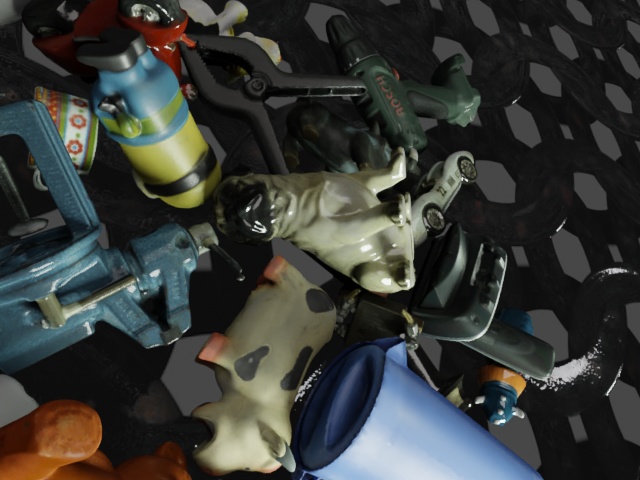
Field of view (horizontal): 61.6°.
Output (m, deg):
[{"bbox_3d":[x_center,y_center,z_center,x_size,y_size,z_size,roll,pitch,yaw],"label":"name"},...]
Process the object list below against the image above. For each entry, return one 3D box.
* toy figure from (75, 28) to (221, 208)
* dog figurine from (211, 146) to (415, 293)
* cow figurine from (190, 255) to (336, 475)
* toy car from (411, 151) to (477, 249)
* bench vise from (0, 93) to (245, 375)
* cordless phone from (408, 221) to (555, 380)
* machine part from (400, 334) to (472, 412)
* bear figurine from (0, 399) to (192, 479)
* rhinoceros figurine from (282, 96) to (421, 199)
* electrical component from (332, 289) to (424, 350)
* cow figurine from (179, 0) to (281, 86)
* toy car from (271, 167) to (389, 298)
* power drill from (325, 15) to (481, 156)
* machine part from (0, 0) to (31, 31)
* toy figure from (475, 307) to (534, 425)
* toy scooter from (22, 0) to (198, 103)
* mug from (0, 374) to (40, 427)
[{"bbox_3d":[-0.154,-0.103,0.504,0.089,0.180,0.082,34,62,32],"label":"toy figure"},{"bbox_3d":[-0.001,-0.005,0.556,0.121,0.191,0.172,-75,156,-55],"label":"dog figurine"},{"bbox_3d":[-0.050,0.124,0.499,0.127,0.085,0.195,35,65,1],"label":"cow figurine"},{"bbox_3d":[0.146,-0.052,0.711,0.056,0.073,0.202,44,53,-6],"label":"toy car"},{"bbox_3d":[-0.200,-0.010,0.428,0.224,0.129,0.240,-23,110,-12],"label":"bench vise"},{"bbox_3d":[0.210,0.075,0.653,0.184,0.088,0.146,28,55,1],"label":"cordless phone"},{"bbox_3d":[0.117,0.154,0.617,0.084,0.039,0.139,-34,88,-29],"label":"machine part"},{"bbox_3d":[-0.140,0.185,0.363,0.195,0.132,0.120,32,48,-45],"label":"bear figurine"},{"bbox_3d":[0.041,-0.110,0.685,0.190,0.073,0.112,26,46,-15],"label":"rhinoceros figurine"},{"bbox_3d":[0.056,0.088,0.570,0.102,0.078,0.045,26,22,4],"label":"electrical component"},{"bbox_3d":[-0.132,-0.241,0.644,0.167,0.068,0.098,30,61,-11],"label":"cow figurine"},{"bbox_3d":[0.008,-0.002,0.621,0.202,0.053,0.089,39,50,-7],"label":"toy car"},{"bbox_3d":[0.128,-0.231,0.787,0.207,0.086,0.232,-11,74,-38],"label":"power drill"},{"bbox_3d":[-0.350,-0.215,0.497,0.079,0.079,0.243,40,54,-8],"label":"machine part"},{"bbox_3d":[0.230,0.158,0.668,0.057,0.064,0.154,59,46,-43],"label":"toy figure"},{"bbox_3d":[-0.197,-0.189,0.541,0.135,0.184,0.075,59,41,-52],"label":"toy scooter"},{"bbox_3d":[-0.247,0.154,0.375,0.109,0.081,0.107,44,45,-1],"label":"mug"}]
